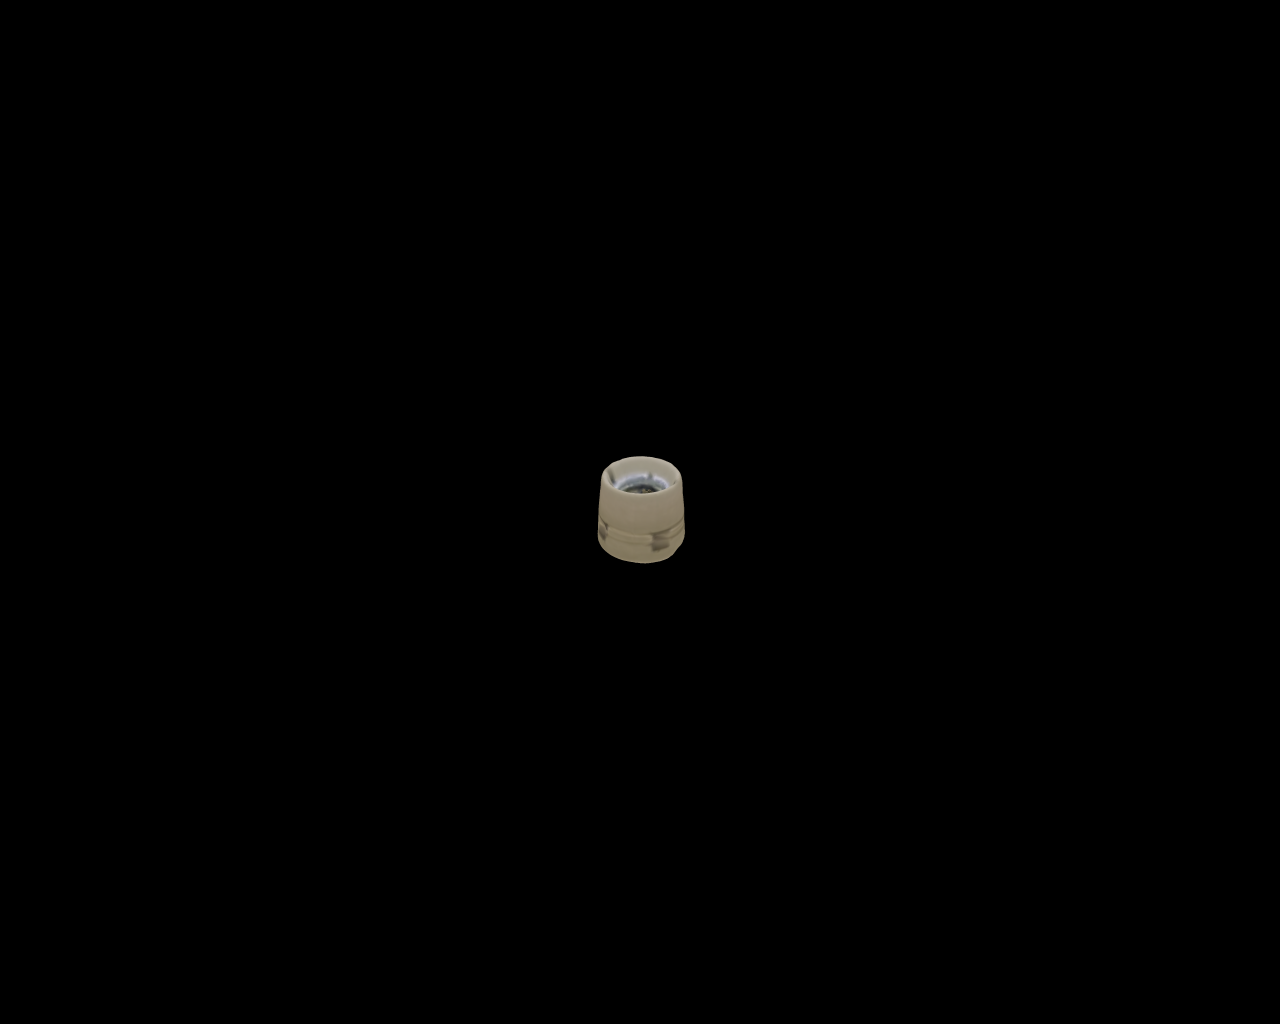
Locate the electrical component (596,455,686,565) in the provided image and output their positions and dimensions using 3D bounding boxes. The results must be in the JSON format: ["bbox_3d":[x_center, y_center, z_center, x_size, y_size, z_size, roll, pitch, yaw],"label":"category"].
[{"bbox_3d":[0.001,-0.003,0.650,0.055,0.047,0.055,0,31,0],"label":"electrical component"}]
